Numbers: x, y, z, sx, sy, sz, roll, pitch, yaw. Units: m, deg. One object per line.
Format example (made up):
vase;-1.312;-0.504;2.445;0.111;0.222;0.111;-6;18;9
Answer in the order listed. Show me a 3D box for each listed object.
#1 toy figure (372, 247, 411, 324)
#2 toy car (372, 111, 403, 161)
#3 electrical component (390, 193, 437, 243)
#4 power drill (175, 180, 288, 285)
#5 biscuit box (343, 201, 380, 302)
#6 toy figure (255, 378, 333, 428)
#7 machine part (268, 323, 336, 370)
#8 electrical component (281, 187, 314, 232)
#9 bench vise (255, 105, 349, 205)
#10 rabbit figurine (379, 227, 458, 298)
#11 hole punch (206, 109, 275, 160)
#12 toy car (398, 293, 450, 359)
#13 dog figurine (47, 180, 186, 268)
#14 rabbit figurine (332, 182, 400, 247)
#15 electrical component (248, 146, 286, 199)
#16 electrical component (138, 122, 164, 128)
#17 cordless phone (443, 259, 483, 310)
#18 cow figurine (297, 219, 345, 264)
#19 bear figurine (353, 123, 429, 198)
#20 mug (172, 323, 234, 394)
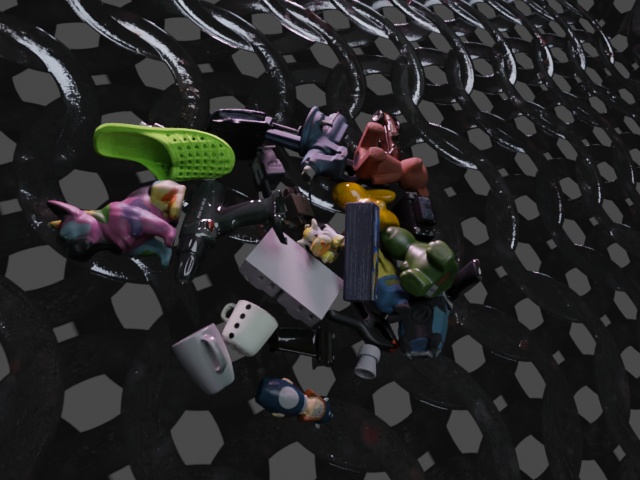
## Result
toy figure;0.136;0.094;1.145;0.089;0.082;0.180;36;21;-49
toy car;0.185;-0.254;1.391;0.089;0.053;0.202;21;53;-36
electrical component;0.212;-0.041;1.243;0.058;0.134;0.115;5;58;-26
power drill;-0.167;-0.019;1.030;0.207;0.085;0.232;-10;52;9
biscuit box;0.085;0.024;1.086;0.063;0.059;0.202;0;82;17
toy figure;-0.041;0.295;0.967;0.154;0.058;0.064;24;93;-16
machine part;-0.033;0.201;1.035;0.139;0.039;0.084;17;61;-20
electrical component;-0.058;-0.069;1.178;0.078;0.045;0.102;-1;62;-60
bench vise;-0.045;-0.225;1.233;0.241;0.128;0.223;19;63;8
rabbit figurine;0.206;0.030;1.130;0.170;0.121;0.159;45;17;30
hole punch;-0.182;-0.244;1.172;0.142;0.115;0.092;0;55;-28
toy car;0.224;0.189;1.133;0.102;0.109;0.162;55;32;-41
dog figurine;-0.363;-0.041;0.961;0.219;0.108;0.191;13;58;-18
rabbit figurine;0.104;-0.073;1.223;0.162;0.121;0.173;-18;53;-37
electrical component;-0.111;-0.137;1.167;0.048;0.074;0.119;-10;64;-31
electrical component;-0.341;-0.208;1.120;0.094;0.021;0.063;28;54;-11
cordless phone;0.289;0.064;1.192;0.089;0.184;0.146;7;60;-19
cow figurine;-0.001;-0.005;1.104;0.098;0.167;0.068;40;94;13
bear figurine;0.182;-0.176;1.259;0.196;0.132;0.120;13;55;-11
mug;-0.186;0.204;0.915;0.081;0.109;0.107;-30;93;-43
